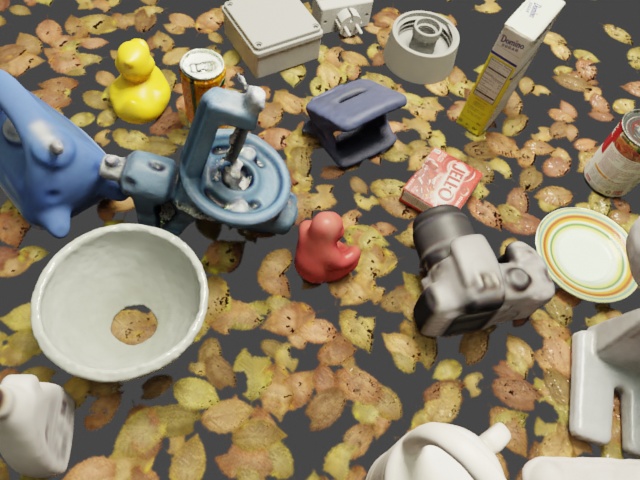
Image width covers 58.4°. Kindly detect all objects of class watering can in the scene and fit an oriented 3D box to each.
[{"bbox_3d":[0.095,0.209,0.465,0.100,0.194,0.173,29,61,11],"label":"watering can"}]

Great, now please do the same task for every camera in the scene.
[{"bbox_3d":[0.168,0.023,0.636,0.143,0.101,0.136,-9,61,-11],"label":"camera"}]

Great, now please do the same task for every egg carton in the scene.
[{"bbox_3d":[0.261,0.258,0.528,0.150,0.069,0.107,3,60,-5],"label":"egg carton"}]

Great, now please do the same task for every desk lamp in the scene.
[{"bbox_3d":[0.343,0.086,0.554,0.118,0.213,0.203,15,59,3],"label":"desk lamp"}]

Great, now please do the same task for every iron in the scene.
[{"bbox_3d":[-0.333,-0.130,0.643,0.119,0.141,0.258,-38,70,-24],"label":"iron"}]

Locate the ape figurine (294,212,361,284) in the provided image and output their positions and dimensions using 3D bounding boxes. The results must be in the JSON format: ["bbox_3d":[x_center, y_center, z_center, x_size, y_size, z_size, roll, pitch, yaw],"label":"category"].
[{"bbox_3d":[0.006,0.002,0.634,0.076,0.092,0.077,-33,68,-22],"label":"ape figurine"}]

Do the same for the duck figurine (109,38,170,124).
[{"bbox_3d":[-0.235,-0.209,0.733,0.077,0.086,0.104,2,60,-5],"label":"duck figurine"}]

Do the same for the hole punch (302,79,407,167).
[{"bbox_3d":[0.042,-0.164,0.736,0.109,0.091,0.101,-29,67,-21],"label":"hole punch"}]

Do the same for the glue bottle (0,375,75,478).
[{"bbox_3d":[-0.246,0.146,0.474,0.037,0.173,0.078,0,60,-6],"label":"glue bottle"}]

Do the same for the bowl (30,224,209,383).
[{"bbox_3d":[-0.195,0.071,0.581,0.167,0.075,0.167,3,60,-5],"label":"bowl"}]

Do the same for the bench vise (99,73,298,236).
[{"bbox_3d":[-0.122,-0.071,0.588,0.207,0.220,0.121,-11,62,-12],"label":"bench vise"}]
